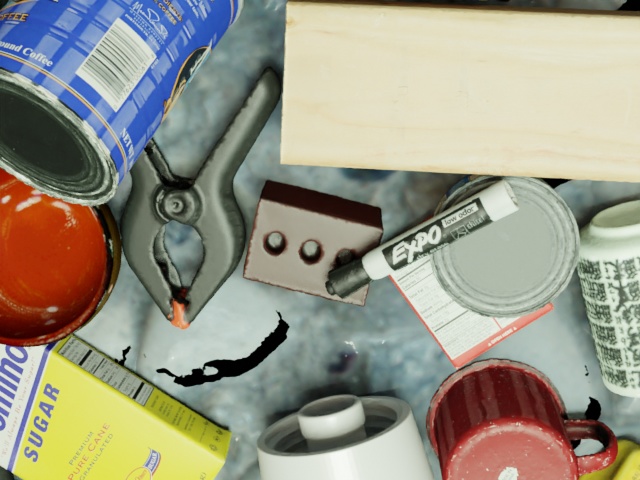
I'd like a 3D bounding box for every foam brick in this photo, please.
[{"bbox_3d":[-0.004,0.001,0.654,0.078,0.051,0.053,13,106,-1],"label":"foam brick"}]

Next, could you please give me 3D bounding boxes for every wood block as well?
[{"bbox_3d":[0.085,-0.088,0.604,0.206,0.091,0.090,3,104,3],"label":"wood block"}]

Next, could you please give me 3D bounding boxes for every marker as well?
[{"bbox_3d":[0.055,0.002,0.603,0.121,0.020,0.020,-28,103,21],"label":"marker"}]

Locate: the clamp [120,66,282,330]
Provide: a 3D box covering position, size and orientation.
[{"bbox_3d":[-0.094,-0.032,0.658,0.120,0.039,0.171,14,105,11],"label":"clamp"}]

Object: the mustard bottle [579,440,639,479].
[{"bbox_3d":[0.245,0.222,0.699,0.191,0.058,0.096,37,89,-8],"label":"mustard bottle"}]

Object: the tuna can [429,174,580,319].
[{"bbox_3d":[0.106,0.001,0.625,0.086,0.033,0.086,1,102,6],"label":"tuna can"}]

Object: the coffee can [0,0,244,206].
[{"bbox_3d":[-0.117,-0.104,0.570,0.102,0.103,0.140,32,62,-6],"label":"coffee can"}]

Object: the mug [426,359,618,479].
[{"bbox_3d":[0.127,0.132,0.669,0.117,0.081,0.093,-2,106,4],"label":"mug"}]

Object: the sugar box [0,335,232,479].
[{"bbox_3d":[-0.156,0.124,0.701,0.176,0.048,0.093,32,105,-7],"label":"sugar box"}]

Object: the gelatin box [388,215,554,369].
[{"bbox_3d":[0.090,0.024,0.667,0.073,0.030,0.089,-35,98,12],"label":"gelatin box"}]

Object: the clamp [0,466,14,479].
[{"bbox_3d":[-0.208,0.258,0.710,0.210,0.036,0.165,44,100,13],"label":"clamp"}]
